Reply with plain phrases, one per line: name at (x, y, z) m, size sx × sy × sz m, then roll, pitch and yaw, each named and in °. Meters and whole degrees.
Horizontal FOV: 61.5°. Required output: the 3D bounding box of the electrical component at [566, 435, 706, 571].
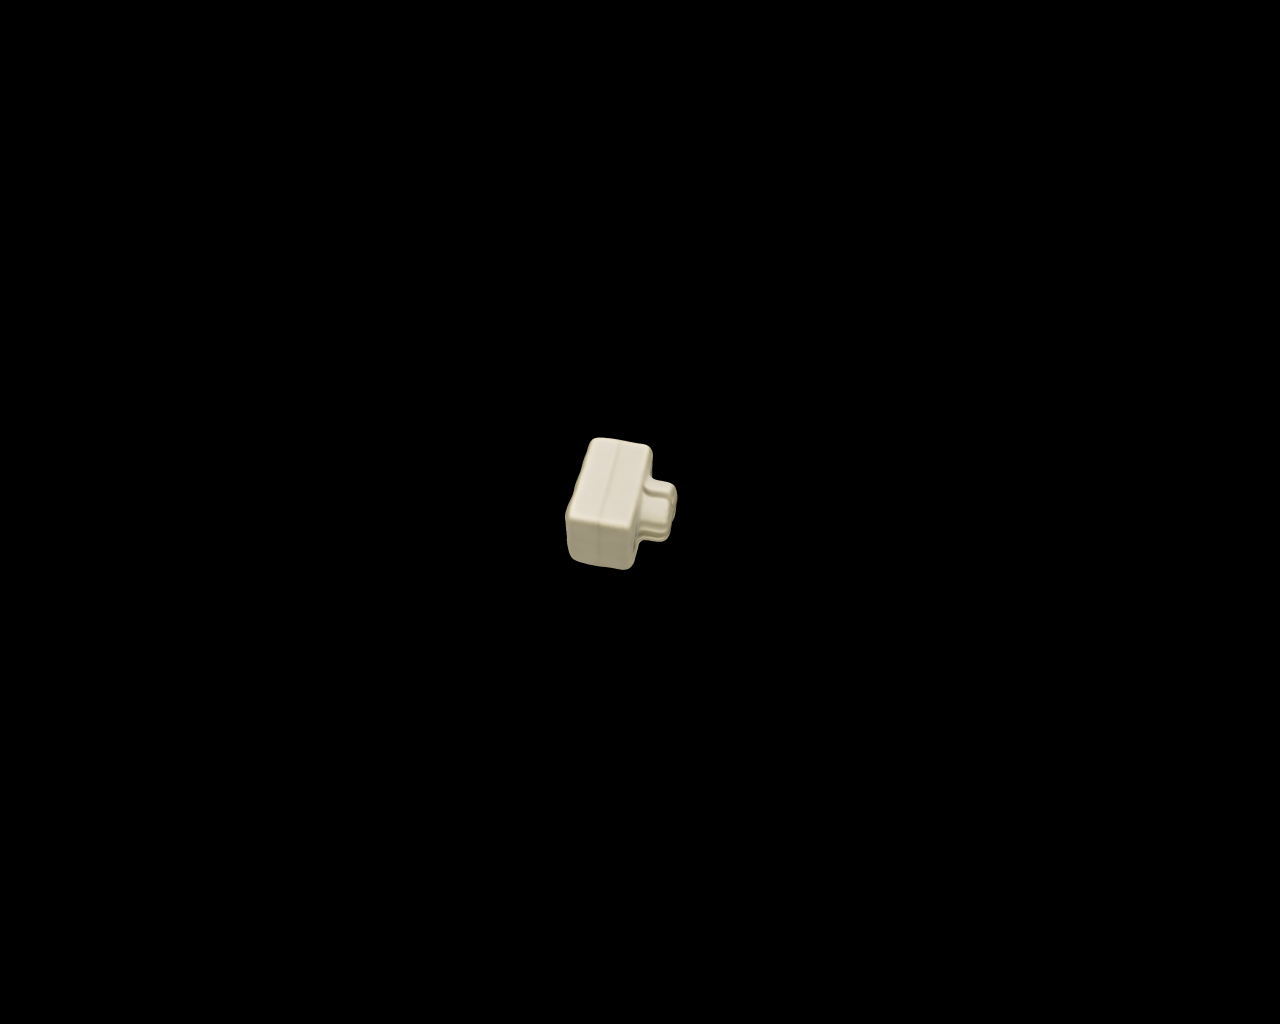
electrical component at (0.001, -0.003, 0.650) m, size 0.077 × 0.066 × 0.047 m, roll 9°, pitch -36°, yaw 7°
